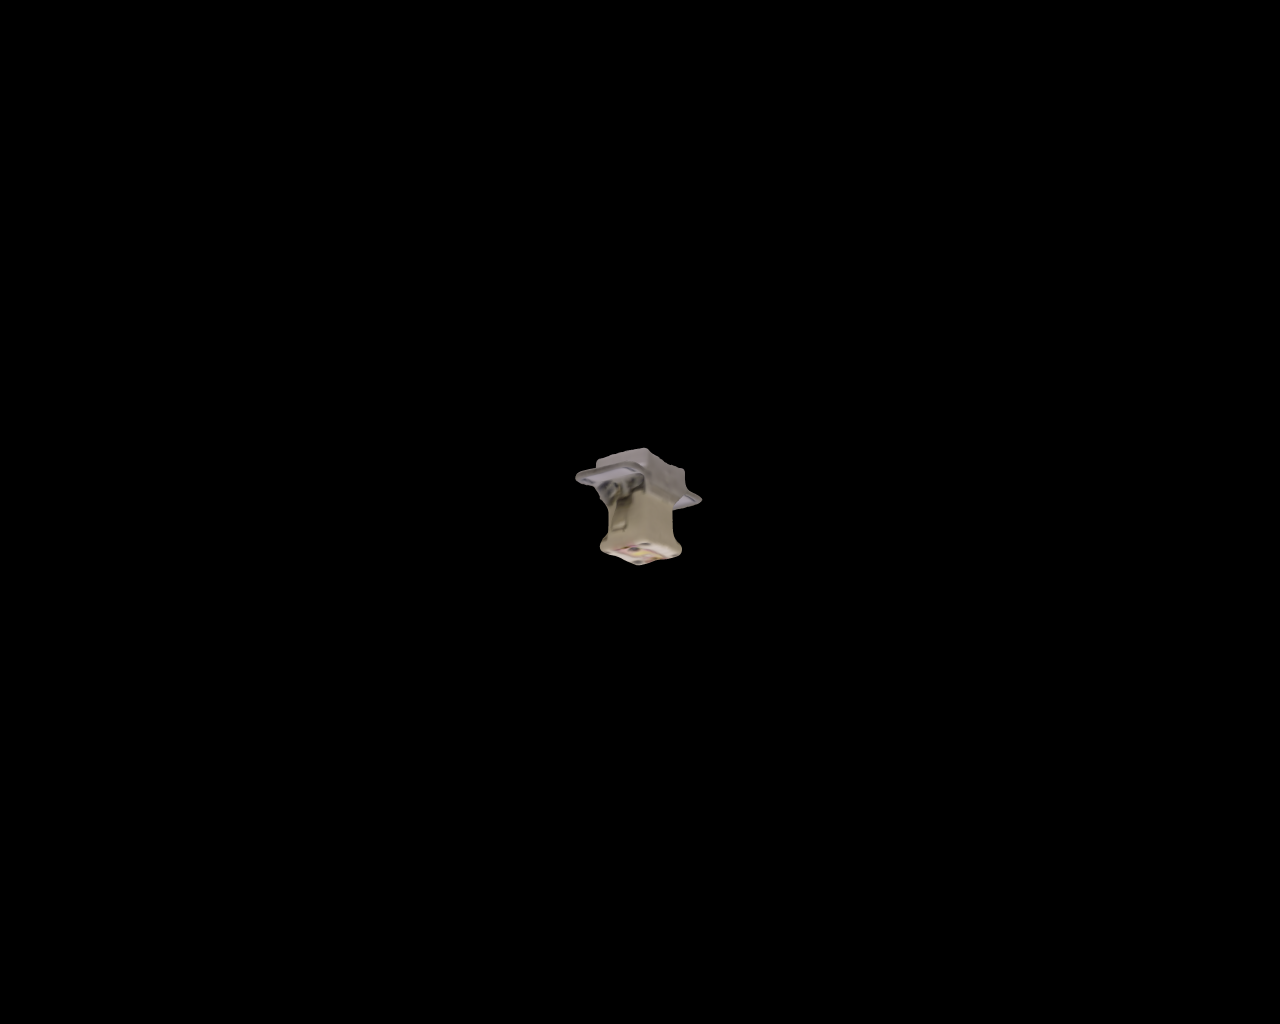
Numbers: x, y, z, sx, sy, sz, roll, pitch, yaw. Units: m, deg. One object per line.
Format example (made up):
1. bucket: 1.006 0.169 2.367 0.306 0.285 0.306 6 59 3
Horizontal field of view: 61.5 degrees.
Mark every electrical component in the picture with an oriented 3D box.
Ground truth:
1. electrical component: 0.001 -0.003 0.650 0.042 0.064 0.081 -14 -24 33
